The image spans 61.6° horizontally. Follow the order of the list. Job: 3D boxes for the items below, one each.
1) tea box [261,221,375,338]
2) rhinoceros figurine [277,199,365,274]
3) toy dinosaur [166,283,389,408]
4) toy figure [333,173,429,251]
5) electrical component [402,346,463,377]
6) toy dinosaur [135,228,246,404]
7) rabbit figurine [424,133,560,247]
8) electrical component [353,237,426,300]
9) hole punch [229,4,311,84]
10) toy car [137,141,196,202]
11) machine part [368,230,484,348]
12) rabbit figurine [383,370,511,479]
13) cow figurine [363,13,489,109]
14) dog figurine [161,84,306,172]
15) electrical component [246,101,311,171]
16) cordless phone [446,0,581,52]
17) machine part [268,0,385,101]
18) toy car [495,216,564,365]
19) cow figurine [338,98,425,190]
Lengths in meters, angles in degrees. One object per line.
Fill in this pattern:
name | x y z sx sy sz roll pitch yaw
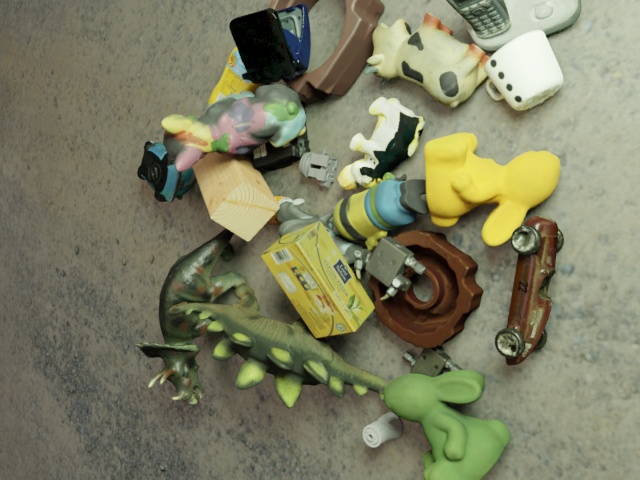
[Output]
tea box | -0.003 0.066 0.848 0.098 0.068 0.169 -18 110 46
rhinoceros figurine | -0.002 -0.003 0.927 0.190 0.112 0.073 34 139 20
toy dinosaur | -0.044 0.189 0.904 0.472 0.198 0.105 15 114 5
toy figure | 0.093 -0.050 0.842 0.082 0.089 0.180 -59 16 -27
electrical component | 0.174 0.194 0.841 0.094 0.021 0.063 36 111 33
toy dinosaur | -0.258 0.115 1.077 0.131 0.192 0.404 18 103 35
rabbit figurine | 0.236 -0.073 0.736 0.173 0.122 0.162 -3 92 20
electrical component | 0.100 0.041 0.812 0.102 0.045 0.078 45 119 28
hole punch | -0.073 -0.327 0.896 0.142 0.092 0.115 4 123 36
toy car | -0.326 -0.151 1.183 0.162 0.103 0.109 36 114 37
machine part | 0.161 0.074 0.829 0.180 0.056 0.179 2 93 38
rabbit figurine | 0.173 0.255 0.766 0.170 0.121 0.159 45 101 13
cow figurine | 0.153 -0.270 0.817 0.195 0.085 0.127 47 111 28
dog figurine | -0.153 -0.184 0.894 0.192 0.219 0.108 1 114 39
electrical component | -0.086 -0.196 1.022 0.134 0.058 0.115 -8 84 38
cordless phone | 0.238 -0.323 0.683 0.147 0.184 0.088 -7 81 39
machine part | 0.000 -0.363 0.934 0.201 0.087 0.201 51 121 26
toy car | 0.282 0.069 0.711 0.053 0.089 0.202 11 96 41
cow figurine | 0.100 -0.139 0.871 0.098 0.068 0.167 40 115 25
